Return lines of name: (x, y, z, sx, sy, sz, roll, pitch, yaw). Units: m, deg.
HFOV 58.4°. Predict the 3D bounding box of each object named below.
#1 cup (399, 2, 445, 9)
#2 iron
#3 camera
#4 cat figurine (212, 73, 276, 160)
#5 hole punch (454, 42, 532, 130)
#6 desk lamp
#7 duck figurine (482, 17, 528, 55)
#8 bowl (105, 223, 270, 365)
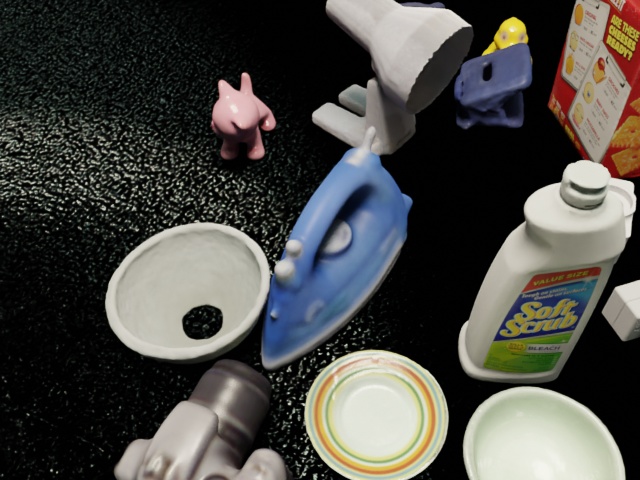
cup: (0.146, -0.306, 0.881, 0.118, 0.095, 0.091, -36, 56, -23)
iron: (0.006, 0.002, 0.601, 0.118, 0.142, 0.259, 20, 54, 21)
camera: (-0.082, 0.174, 0.489, 0.143, 0.101, 0.137, 15, 53, 17)
cat figurine: (-0.107, -0.172, 0.773, 0.067, 0.118, 0.128, 3, 50, 8)
hole punch: (0.240, -0.217, 0.799, 0.101, 0.091, 0.108, 5, 50, 9)
desk lamp: (0.080, -0.212, 0.728, 0.202, 0.214, 0.118, 34, 60, 29)
duck figurine: (0.285, -0.293, 0.863, 0.077, 0.086, 0.104, 6, 51, 10)
bowl: (-0.130, 0.066, 0.602, 0.167, 0.075, 0.167, -2, 50, 3)
